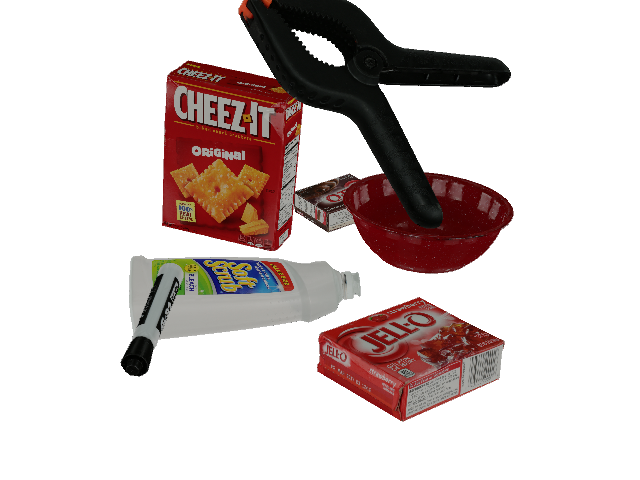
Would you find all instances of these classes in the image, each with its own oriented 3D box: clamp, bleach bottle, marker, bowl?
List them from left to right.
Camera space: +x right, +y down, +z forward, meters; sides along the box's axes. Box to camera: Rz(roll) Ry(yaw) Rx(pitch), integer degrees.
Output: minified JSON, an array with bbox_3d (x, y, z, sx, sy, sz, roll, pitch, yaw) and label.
[{"bbox_3d":[-0.117,0.055,0.751,0.020,0.020,0.121,0,30,6],"label":"marker"},{"bbox_3d":[-0.083,0.055,1.185,0.250,0.068,0.102,-5,36,-5],"label":"bleach bottle"},{"bbox_3d":[0.031,-0.111,0.774,0.210,0.164,0.036,26,-31,-9],"label":"clamp"},{"bbox_3d":[0.100,-0.012,1.020,0.162,0.055,0.162,3,24,-1],"label":"bowl"}]

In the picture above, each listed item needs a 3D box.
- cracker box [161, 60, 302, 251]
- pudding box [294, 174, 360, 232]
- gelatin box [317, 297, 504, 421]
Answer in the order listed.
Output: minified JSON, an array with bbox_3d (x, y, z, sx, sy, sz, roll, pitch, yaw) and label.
[{"bbox_3d":[-0.115,-0.105,1.365,0.164,0.214,0.072,14,29,14],"label":"cracker box"},{"bbox_3d":[0.029,-0.058,1.623,0.113,0.039,0.090,-22,34,-30],"label":"pudding box"},{"bbox_3d":[0.054,0.069,0.643,0.089,0.030,0.073,-15,29,-38],"label":"gelatin box"}]
